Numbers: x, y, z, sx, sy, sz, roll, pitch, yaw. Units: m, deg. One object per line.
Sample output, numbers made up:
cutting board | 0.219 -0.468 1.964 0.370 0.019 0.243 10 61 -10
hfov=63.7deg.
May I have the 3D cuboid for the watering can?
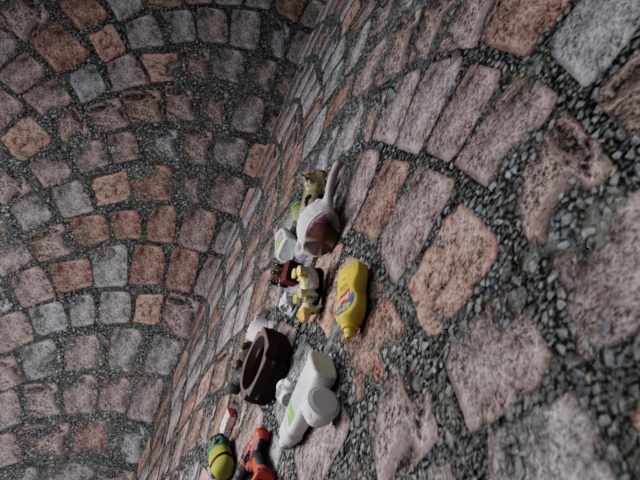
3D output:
watering can | 0.005 -0.082 1.639 0.345 0.103 0.227 -65 19 10
